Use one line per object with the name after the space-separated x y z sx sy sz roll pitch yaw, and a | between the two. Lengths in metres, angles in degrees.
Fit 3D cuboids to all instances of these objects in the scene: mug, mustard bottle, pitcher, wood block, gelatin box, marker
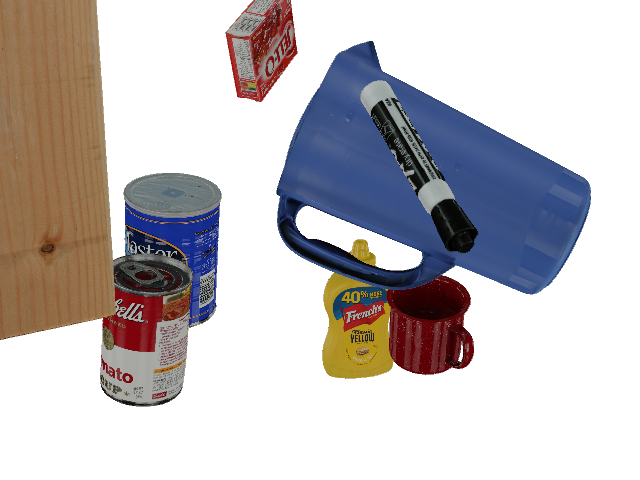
0.126 0.101 1.189 0.093 0.081 0.117 -25 40 -33 | mug
0.052 0.090 1.443 0.096 0.192 0.058 -3 21 -9 | mustard bottle
0.089 -0.041 0.888 0.243 0.149 0.144 25 40 1 | pitcher
-0.178 -0.057 0.609 0.090 0.206 0.090 -11 27 -27 | wood block
-0.054 -0.188 1.016 0.030 0.073 0.089 13 46 20 | gelatin box
0.053 -0.041 0.585 0.020 0.121 0.020 -18 -34 -13 | marker

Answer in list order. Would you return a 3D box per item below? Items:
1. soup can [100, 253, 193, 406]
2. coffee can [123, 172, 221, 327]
-0.137 0.070 0.838 0.068 0.102 0.068 7 24 -3 | soup can
-0.161 0.010 1.157 0.103 0.140 0.103 4 26 -2 | coffee can
